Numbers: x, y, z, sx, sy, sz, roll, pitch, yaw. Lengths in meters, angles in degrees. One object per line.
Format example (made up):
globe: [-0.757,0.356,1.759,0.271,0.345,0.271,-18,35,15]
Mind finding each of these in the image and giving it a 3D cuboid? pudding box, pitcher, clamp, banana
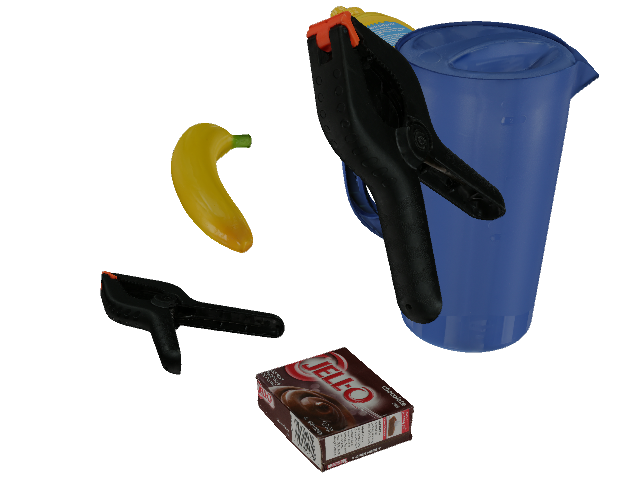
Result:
pudding box: [0.010,0.138,0.889,0.089,0.039,0.114,-15,31,-26]
pitcher: [0.109,-0.039,0.825,0.149,0.243,0.144,24,36,37]
clamp: [-0.165,0.080,1.122,0.210,0.036,0.164,19,21,28]
clamp: [0.041,-0.041,0.591,0.039,0.171,0.120,-22,29,37]
banana: [-0.090,-0.054,0.882,0.069,0.037,0.198,5,32,-7]

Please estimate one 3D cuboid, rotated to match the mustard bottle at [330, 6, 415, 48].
mustard bottle: [0.062,-0.162,1.000,0.096,0.192,0.058,-22,-38,-19]
